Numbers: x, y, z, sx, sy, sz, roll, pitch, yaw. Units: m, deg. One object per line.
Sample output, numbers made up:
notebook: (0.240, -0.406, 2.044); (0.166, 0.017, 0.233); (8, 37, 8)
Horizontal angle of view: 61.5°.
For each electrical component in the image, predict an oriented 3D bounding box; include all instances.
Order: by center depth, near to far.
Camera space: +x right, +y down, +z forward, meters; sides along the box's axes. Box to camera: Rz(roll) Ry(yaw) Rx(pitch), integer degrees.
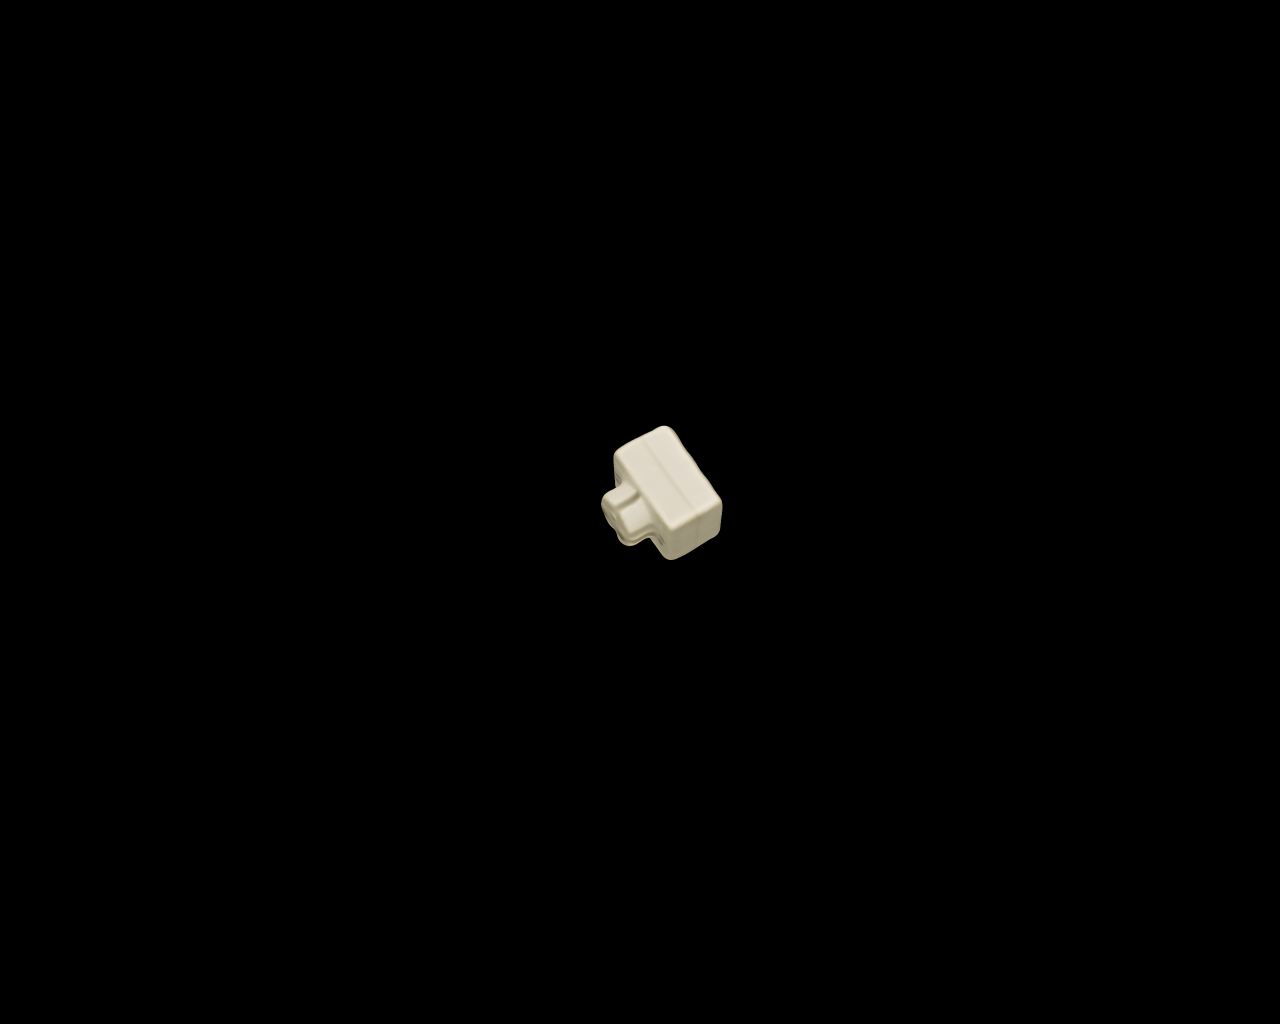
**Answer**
electrical component: (0.001, -0.003, 0.650); (0.077, 0.066, 0.047); (-29, -24, -14)
